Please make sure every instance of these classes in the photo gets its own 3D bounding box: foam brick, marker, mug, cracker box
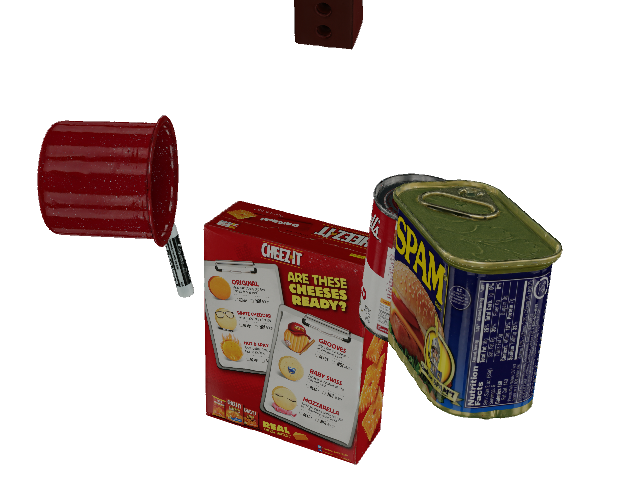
[{"bbox_3d":[0.008,-0.209,0.906,0.053,0.078,0.051,8,46,9],"label":"foam brick"},{"bbox_3d":[-0.165,0.010,1.204,0.020,0.121,0.020,-9,30,5],"label":"marker"},{"bbox_3d":[-0.149,-0.045,0.770,0.081,0.093,0.117,2,7,4],"label":"mug"},{"bbox_3d":[-0.022,0.084,0.991,0.164,0.214,0.072,14,30,21],"label":"cracker box"}]

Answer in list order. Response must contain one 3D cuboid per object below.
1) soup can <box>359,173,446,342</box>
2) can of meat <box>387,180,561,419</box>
[{"bbox_3d":[0.065,0.014,0.744,0.068,0.102,0.068,4,32,-3],"label":"soup can"},{"bbox_3d":[0.070,0.027,0.522,0.057,0.084,0.102,-4,24,-14],"label":"can of meat"}]
